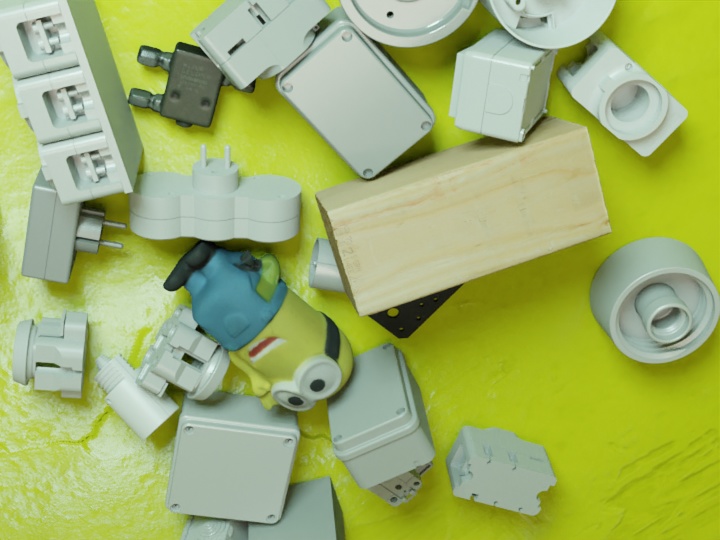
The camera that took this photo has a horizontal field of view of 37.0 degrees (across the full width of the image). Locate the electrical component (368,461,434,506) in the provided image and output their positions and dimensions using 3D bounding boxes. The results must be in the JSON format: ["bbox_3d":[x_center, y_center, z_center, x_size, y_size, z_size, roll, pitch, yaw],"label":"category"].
[{"bbox_3d":[0.028,0.183,1.010,0.081,0.063,0.042,37,108,-22],"label":"electrical component"}]

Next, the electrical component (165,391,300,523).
[{"bbox_3d":[-0.118,0.172,0.994,0.109,0.056,0.108,9,117,-10],"label":"electrical component"}]

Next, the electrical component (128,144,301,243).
[{"bbox_3d":[-0.116,-0.067,0.866,0.138,0.052,0.073,1,119,-6],"label":"electrical component"}]

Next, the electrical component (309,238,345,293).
[{"bbox_3d":[0.000,0.000,0.918,0.081,0.043,0.043,9,117,-10],"label":"electrical component"}]

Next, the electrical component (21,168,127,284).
[{"bbox_3d":[-0.229,-0.034,0.876,0.076,0.047,0.083,11,117,-11],"label":"electrical component"}]

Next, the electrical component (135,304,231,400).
[{"bbox_3d":[-0.150,0.078,0.936,0.057,0.058,0.078,32,79,-22],"label":"electrical component"}]

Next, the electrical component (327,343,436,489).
[{"bbox_3d":[0.015,0.126,0.950,0.078,0.113,0.057,-25,121,8],"label":"electrical component"}]

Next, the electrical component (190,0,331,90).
[{"bbox_3d":[-0.072,-0.180,0.797,0.089,0.050,0.055,-42,115,-2],"label":"electrical component"}]

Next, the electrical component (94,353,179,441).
[{"bbox_3d":[-0.203,0.107,0.951,0.043,0.043,0.081,-43,90,17],"label":"electrical component"}]

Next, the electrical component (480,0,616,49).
[{"bbox_3d":[0.135,-0.220,0.795,0.099,0.064,0.099,-8,119,-15],"label":"electrical component"}]

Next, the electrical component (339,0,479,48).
[{"bbox_3d":[0.033,-0.224,0.788,0.108,0.060,0.108,-2,119,-4],"label":"electrical component"}]

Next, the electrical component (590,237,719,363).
[{"bbox_3d":[0.264,0.032,0.951,0.108,0.060,0.108,-2,119,-4],"label":"electrical component"}]

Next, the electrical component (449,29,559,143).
[{"bbox_3d":[0.112,-0.146,0.829,0.061,0.096,0.061,16,120,18],"label":"electrical component"}]

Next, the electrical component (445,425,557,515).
[{"bbox_3d":[0.133,0.189,1.027,0.089,0.055,0.050,17,116,-14],"label":"electrical component"}]

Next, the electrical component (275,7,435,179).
[{"bbox_3d":[-0.004,-0.136,0.835,0.078,0.057,0.113,-38,115,15],"label":"electrical component"}]

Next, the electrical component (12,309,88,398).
[{"bbox_3d":[-0.266,0.072,0.925,0.057,0.058,0.078,5,119,-11],"label":"electrical component"}]

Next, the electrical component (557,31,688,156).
[{"bbox_3d":[0.209,-0.139,0.855,0.089,0.055,0.050,35,110,-21],"label":"electrical component"}]

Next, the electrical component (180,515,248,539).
[{"bbox_3d":[-0.132,0.278,1.028,0.048,0.099,0.099,-12,120,15],"label":"electrical component"}]

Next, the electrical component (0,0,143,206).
[{"bbox_3d":[-0.217,-0.135,0.797,0.062,0.089,0.150,-13,119,1],"label":"electrical component"}]
